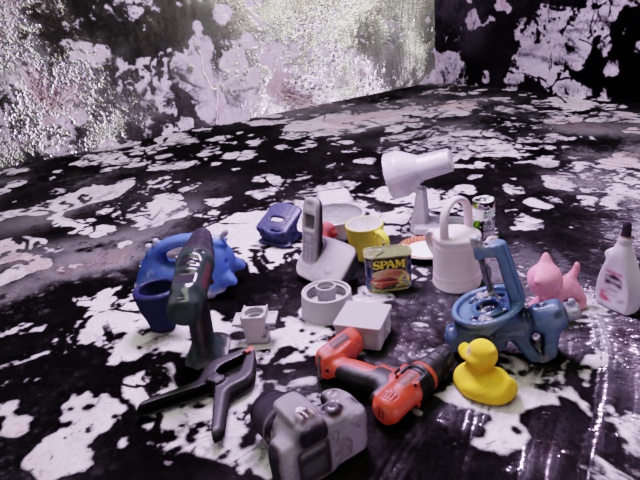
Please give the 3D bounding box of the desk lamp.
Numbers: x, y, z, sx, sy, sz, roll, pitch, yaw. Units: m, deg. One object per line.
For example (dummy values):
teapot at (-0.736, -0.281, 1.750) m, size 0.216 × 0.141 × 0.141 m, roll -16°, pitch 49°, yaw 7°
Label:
desk lamp at (0.263, -0.127, 1.455) m, size 0.202 × 0.214 × 0.118 m, roll 2°, pitch 24°, yaw 17°

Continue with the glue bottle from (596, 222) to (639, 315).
glue bottle at (0.546, 0.047, 1.039) m, size 0.037 × 0.173 × 0.077 m, roll -17°, pitch 26°, yaw -25°

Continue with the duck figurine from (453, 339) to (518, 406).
duck figurine at (0.252, 0.194, 0.874) m, size 0.078 × 0.086 × 0.104 m, roll -22°, pitch 28°, yaw -33°

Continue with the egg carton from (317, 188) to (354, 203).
egg carton at (0.044, -0.095, 1.614) m, size 0.107 × 0.069 × 0.150 m, roll -7°, pitch 23°, yaw -4°

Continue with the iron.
iron at (-0.305, 0.046, 1.273) m, size 0.258 × 0.141 × 0.118 m, roll -3°, pitch 23°, yaw 7°

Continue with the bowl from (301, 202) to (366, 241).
bowl at (0.037, -0.037, 1.475) m, size 0.167 × 0.075 × 0.167 m, roll -5°, pitch 23°, yaw 2°

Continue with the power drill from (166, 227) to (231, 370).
power drill at (-0.214, 0.110, 1.018) m, size 0.075 × 0.209 × 0.229 m, roll -5°, pitch 23°, yaw 1°

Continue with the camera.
camera at (-0.026, 0.249, 0.791) m, size 0.143 × 0.101 × 0.136 m, roll -20°, pitch 27°, yaw -31°

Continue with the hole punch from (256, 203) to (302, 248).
hole punch at (-0.103, -0.040, 1.491) m, size 0.108 × 0.091 × 0.101 m, roll 10°, pitch 28°, yaw 33°

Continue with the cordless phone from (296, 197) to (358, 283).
cordless phone at (0.011, 0.004, 1.243) m, size 0.147 × 0.185 × 0.094 m, roll 16°, pitch 32°, yaw 41°

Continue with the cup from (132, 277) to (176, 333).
cup at (-0.302, 0.133, 1.130) m, size 0.117 × 0.095 × 0.091 m, roll -3°, pitch 23°, yaw 7°

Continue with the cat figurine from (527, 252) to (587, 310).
cat figurine at (0.434, 0.078, 1.063) m, size 0.128 × 0.118 × 0.067 m, roll -14°, pitch 25°, yaw -18°

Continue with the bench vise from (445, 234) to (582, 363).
bench vise at (0.310, 0.087, 0.939) m, size 0.207 × 0.220 × 0.121 m, roll -7°, pitch 23°, yaw -4°

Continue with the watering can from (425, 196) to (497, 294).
watering can at (0.287, 0.004, 1.170) m, size 0.172 × 0.194 × 0.101 m, roll 8°, pitch 27°, yaw 29°

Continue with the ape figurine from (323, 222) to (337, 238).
ape figurine at (0.021, 0.000, 1.369) m, size 0.076 × 0.092 × 0.077 m, roll -9°, pitch 23°, yaw -8°
